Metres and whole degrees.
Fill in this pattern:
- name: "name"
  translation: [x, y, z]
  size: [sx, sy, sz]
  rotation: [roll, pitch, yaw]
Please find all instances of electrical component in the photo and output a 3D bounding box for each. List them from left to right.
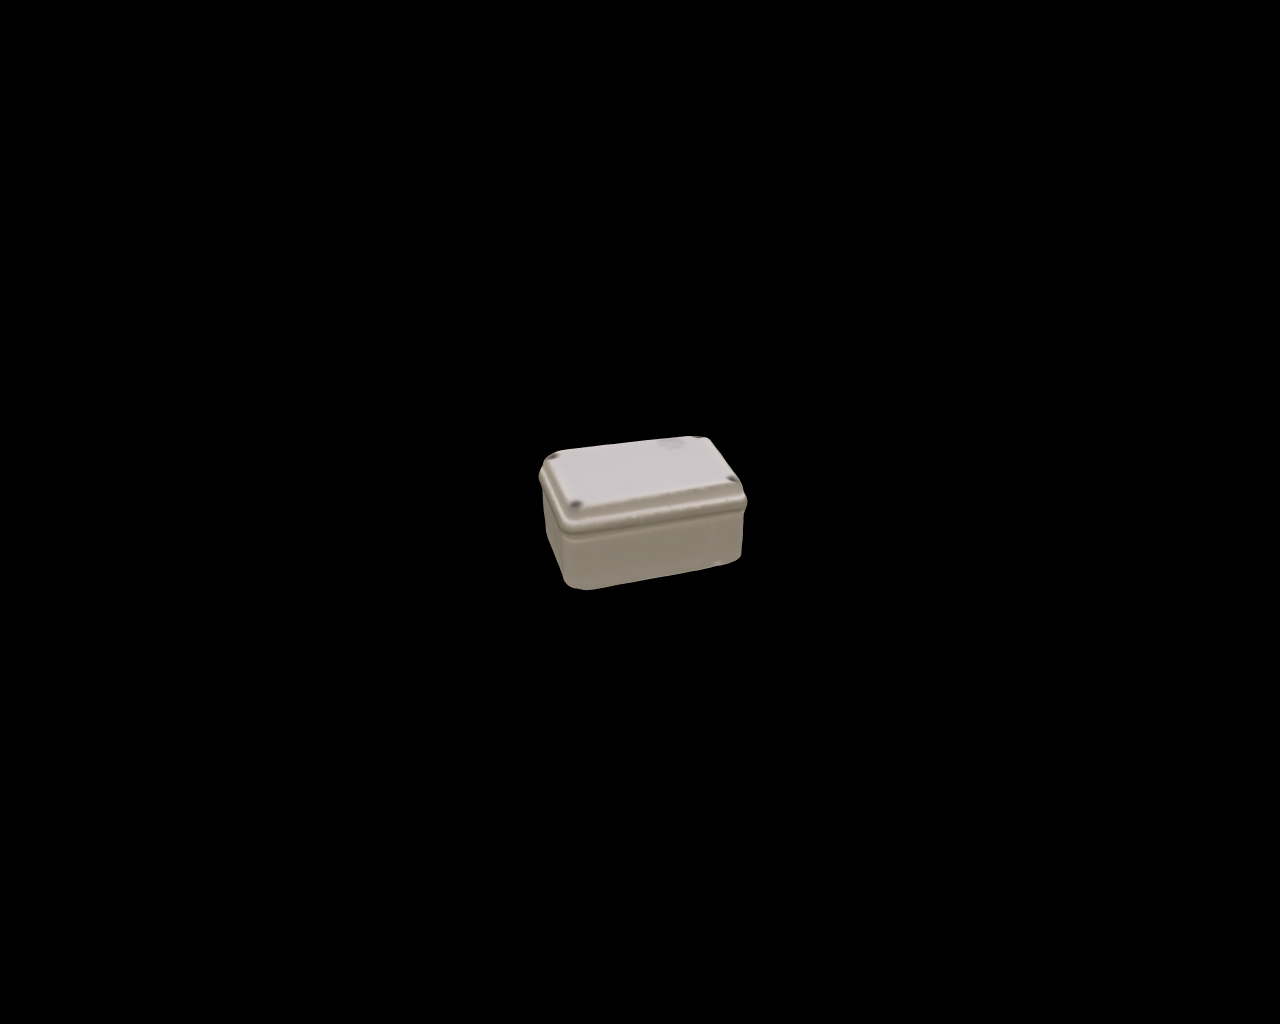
- name: "electrical component"
  translation: [0.001, -0.003, 0.650]
  size: [0.113, 0.057, 0.078]
  rotation: [-8, 32, -14]
